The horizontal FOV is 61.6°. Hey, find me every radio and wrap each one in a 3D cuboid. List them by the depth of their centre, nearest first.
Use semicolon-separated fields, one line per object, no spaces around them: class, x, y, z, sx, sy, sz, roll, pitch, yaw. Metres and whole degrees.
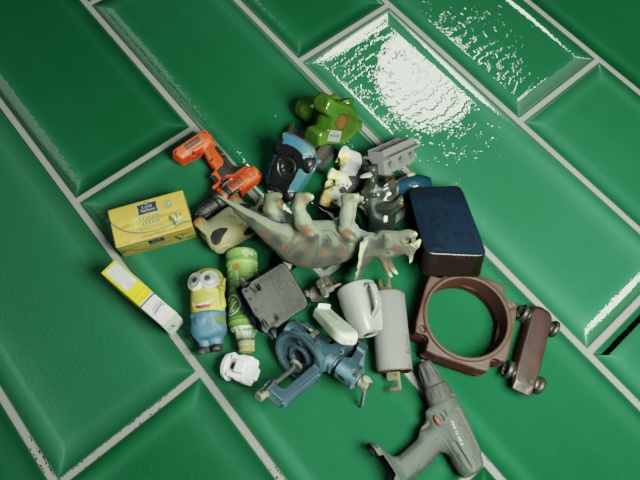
radio;0.269;-0.023;1.183;0.131;0.073;0.230;-1;43;-3

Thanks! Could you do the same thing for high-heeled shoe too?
high-heeled shoe;-0.012;0.026;1.210;0.145;0.086;0.248;33;87;-23

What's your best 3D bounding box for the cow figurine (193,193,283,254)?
cow figurine;-0.166;-0.038;1.203;0.195;0.085;0.127;-34;68;-18

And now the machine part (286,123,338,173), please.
machine part;-0.030;-0.226;1.312;0.139;0.039;0.084;37;75;10

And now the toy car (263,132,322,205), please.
toy car;-0.056;-0.166;1.246;0.109;0.161;0.103;34;28;19

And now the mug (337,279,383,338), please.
mug;0.094;0.139;1.092;0.081;0.109;0.107;-1;64;-34

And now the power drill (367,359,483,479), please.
power drill;0.196;0.380;1.062;0.207;0.086;0.232;-26;72;-20

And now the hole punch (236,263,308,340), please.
hole punch;-0.106;0.119;1.099;0.116;0.092;0.142;-30;98;-25

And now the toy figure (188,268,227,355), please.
toy figure;-0.236;0.147;1.127;0.082;0.089;0.180;-4;76;-18

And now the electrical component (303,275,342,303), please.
electrical component;0.015;0.109;1.150;0.078;0.102;0.045;-41;66;6

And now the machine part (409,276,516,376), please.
machine part;0.302;0.172;1.143;0.201;0.087;0.201;19;69;4

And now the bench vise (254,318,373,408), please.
bench vise;-0.021;0.257;1.051;0.224;0.128;0.240;40;42;20

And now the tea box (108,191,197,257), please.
tea box;-0.372;-0.036;1.199;0.170;0.068;0.098;-18;71;-9

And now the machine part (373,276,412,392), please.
machine part;0.149;0.193;1.129;0.079;0.079;0.243;-1;67;-4

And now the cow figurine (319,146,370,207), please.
cow figurine;0.061;-0.133;1.266;0.098;0.068;0.167;24;69;0

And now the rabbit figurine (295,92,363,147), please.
rabbit figurine;0.015;-0.309;1.294;0.159;0.121;0.170;-12;35;-32

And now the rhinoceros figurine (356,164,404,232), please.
rhinoceros figurine;0.134;-0.077;1.214;0.112;0.073;0.190;-3;99;13

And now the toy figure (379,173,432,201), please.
toy figure;0.186;-0.122;1.270;0.155;0.057;0.064;-4;73;-4

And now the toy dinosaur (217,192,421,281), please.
toy dinosaur;-0.007;-0.003;1.110;0.405;0.131;0.192;-1;91;-10

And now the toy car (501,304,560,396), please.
toy car;0.446;0.233;1.143;0.089;0.053;0.202;27;65;-3
